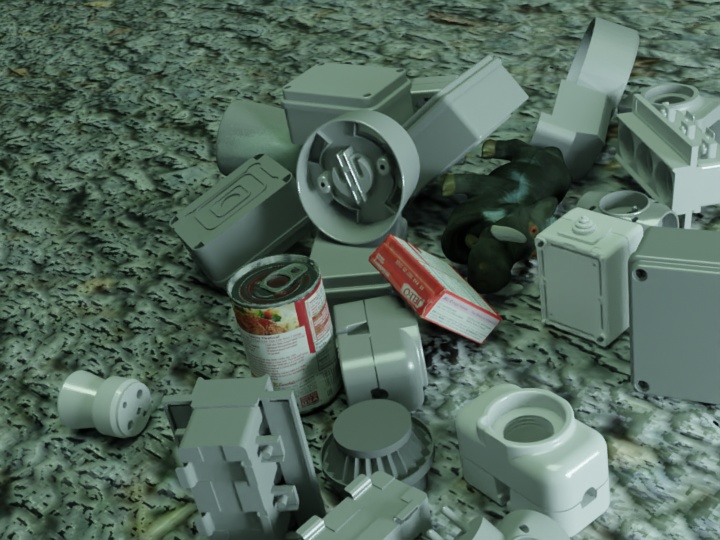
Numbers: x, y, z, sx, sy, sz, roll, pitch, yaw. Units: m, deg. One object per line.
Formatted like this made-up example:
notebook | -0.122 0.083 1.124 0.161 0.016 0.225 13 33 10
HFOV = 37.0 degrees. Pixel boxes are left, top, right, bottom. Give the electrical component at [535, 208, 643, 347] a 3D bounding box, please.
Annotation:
electrical component | 0.175 -0.003 0.808 0.062 0.096 0.061 21 43 41

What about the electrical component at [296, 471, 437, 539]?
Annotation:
electrical component | -0.010 0.175 0.608 0.079 0.063 0.121 19 42 40

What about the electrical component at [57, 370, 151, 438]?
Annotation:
electrical component | -0.191 0.100 0.805 0.055 0.045 0.045 6 35 25

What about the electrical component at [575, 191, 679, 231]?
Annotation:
electrical component | 0.209 -0.029 0.890 0.077 0.044 0.079 20 43 40

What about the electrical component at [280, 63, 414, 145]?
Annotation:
electrical component | -0.012 -0.159 1.045 0.113 0.057 0.078 12 38 33

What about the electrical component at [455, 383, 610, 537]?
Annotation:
electrical component | 0.107 0.114 0.674 0.054 0.059 0.095 -29 35 -27

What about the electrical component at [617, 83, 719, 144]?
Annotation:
electrical component | 0.299 -0.144 1.038 0.089 0.055 0.050 20 43 40

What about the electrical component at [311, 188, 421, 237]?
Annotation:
electrical component | 0.002 -0.081 1.027 0.078 0.057 0.113 7 36 28

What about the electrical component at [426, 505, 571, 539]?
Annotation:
electrical component | 0.072 0.163 0.596 0.079 0.044 0.077 40 44 0

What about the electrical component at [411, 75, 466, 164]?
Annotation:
electrical component | 0.084 -0.161 1.108 0.047 0.083 0.075 -2 32 14

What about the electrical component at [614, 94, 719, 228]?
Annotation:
electrical component | 0.278 -0.099 0.950 0.063 0.078 0.121 -9 31 -7

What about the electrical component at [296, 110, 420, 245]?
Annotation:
electrical component | -0.002 -0.079 0.877 0.099 0.099 0.064 4 28 24

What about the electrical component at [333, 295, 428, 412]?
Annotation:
electrical component | 0.016 0.063 0.792 0.059 0.053 0.095 -11 31 1

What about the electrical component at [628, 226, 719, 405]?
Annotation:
electrical component | 0.239 0.032 0.719 0.109 0.108 0.056 6 32 26

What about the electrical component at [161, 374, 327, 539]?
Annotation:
electrical component | -0.069 0.130 0.644 0.079 0.121 0.063 -4 34 12

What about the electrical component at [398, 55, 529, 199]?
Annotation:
electrical component | 0.083 -0.130 0.980 0.109 0.056 0.109 -40 1 43

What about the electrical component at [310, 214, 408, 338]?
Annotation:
electrical component | 0.000 0.000 0.896 0.078 0.057 0.113 -5 32 10

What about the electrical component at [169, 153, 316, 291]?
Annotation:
electrical component | -0.104 -0.043 0.971 0.113 0.057 0.078 -38 37 -10
